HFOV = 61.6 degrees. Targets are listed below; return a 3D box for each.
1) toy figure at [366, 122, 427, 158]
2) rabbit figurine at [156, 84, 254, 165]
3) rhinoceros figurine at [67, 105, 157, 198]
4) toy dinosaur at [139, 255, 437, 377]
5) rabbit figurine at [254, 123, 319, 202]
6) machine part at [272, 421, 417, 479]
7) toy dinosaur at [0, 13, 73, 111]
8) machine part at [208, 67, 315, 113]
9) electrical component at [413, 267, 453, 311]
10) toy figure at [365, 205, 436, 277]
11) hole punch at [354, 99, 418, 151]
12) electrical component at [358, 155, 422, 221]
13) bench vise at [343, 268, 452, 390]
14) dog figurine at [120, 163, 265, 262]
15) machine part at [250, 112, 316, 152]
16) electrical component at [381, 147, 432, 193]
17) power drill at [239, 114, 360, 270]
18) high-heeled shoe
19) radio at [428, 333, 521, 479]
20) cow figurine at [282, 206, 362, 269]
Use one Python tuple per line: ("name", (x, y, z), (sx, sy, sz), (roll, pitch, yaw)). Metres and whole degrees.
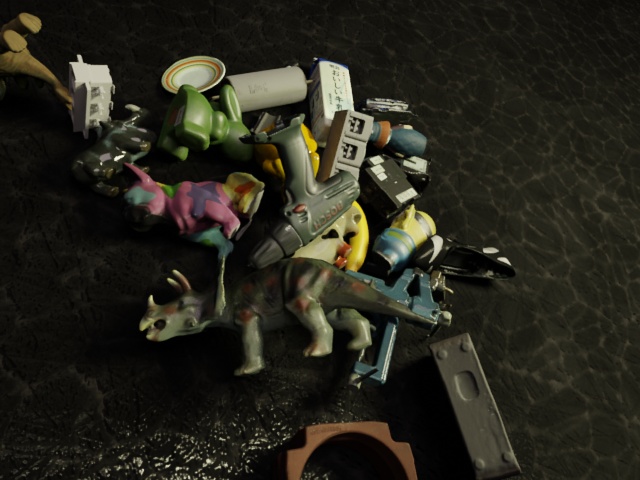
("toy figure", (0.147, -0.215, 1.133), (0.154, 0.058, 0.064), (13, 73, -13))
("rabbit figurine", (-0.203, -0.207, 1.018), (0.170, 0.121, 0.159), (23, 58, -37))
("rhinoceros figurine", (-0.354, -0.160, 0.943), (0.112, 0.073, 0.190), (27, 54, 8))
("toy dinosaur", (-0.050, 0.091, 0.801), (0.405, 0.131, 0.192), (-15, 78, 4))
("rabbit figurine", (-0.045, -0.133, 1.007), (0.122, 0.162, 0.173), (-14, 92, -12))
("machine part", (0.037, 0.369, 0.763), (0.201, 0.087, 0.201), (3, 58, -19))
("toy dinosaur", (-0.612, -0.341, 0.858), (0.471, 0.198, 0.105), (34, 43, -12))
("machine part", (-0.117, -0.314, 1.124), (0.243, 0.079, 0.079), (-17, 68, -29))
("electrical component", (0.209, 0.095, 1.004), (0.078, 0.102, 0.045), (5, 53, 11))
("toy figure", (0.158, 0.008, 1.044), (0.089, 0.082, 0.180), (50, 47, -7))
("hole punch", (0.129, -0.268, 1.186), (0.142, 0.115, 0.092), (2, 52, -22))
("electrical component", (0.130, -0.112, 1.104), (0.134, 0.058, 0.115), (52, 39, 12))
("bench vise", (0.104, 0.149, 0.898), (0.224, 0.128, 0.241), (25, 49, -4))
("dog figurine", (-0.226, -0.071, 0.916), (0.219, 0.108, 0.191), (27, 54, -2))
("machine part", (-0.070, -0.214, 1.112), (0.139, 0.039, 0.084), (27, 48, -3))
("electrical component", (0.184, -0.159, 1.176), (0.119, 0.047, 0.075), (15, 54, -8))
("power drill", (-0.054, -0.087, 0.875), (0.232, 0.086, 0.207), (-30, 104, -19))
("high-heeled shoe", (0.281, 0.052, 1.045), (0.145, 0.086, 0.248), (37, 31, 27))
("radio", (0.249, 0.272, 0.876), (0.073, 0.131, 0.230), (-21, 64, 7))
("cow figurine", (-0.002, -0.003, 0.976), (0.195, 0.085, 0.127), (-34, 73, -25))
